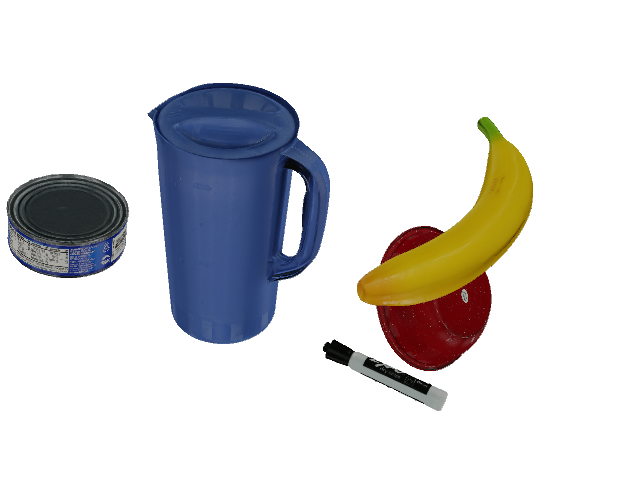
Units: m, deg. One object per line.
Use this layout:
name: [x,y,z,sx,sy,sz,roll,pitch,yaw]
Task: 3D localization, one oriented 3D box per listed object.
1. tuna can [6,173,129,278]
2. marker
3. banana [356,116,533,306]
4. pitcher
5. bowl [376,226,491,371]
tuna can: [-0.183,-0.011,0.774,0.086,0.034,0.086,7,36,-6]
marker: [0.057,0.121,0.969,0.121,0.020,0.020,24,7,17]
banana: [0.099,-0.010,0.735,0.070,0.037,0.197,25,50,18]
pitcher: [-0.083,-0.016,1.031,0.144,0.243,0.149,-9,39,-17]
bowl: [0.136,0.062,1.165,0.161,0.162,0.055,0,-5,-41]
